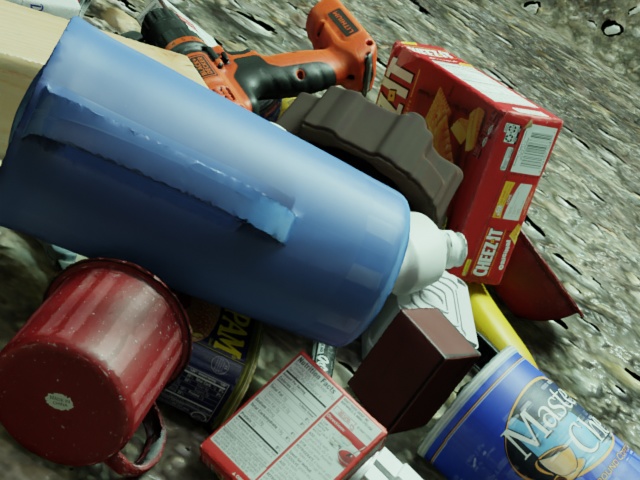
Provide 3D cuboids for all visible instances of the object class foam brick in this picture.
[{"bbox_3d":[0.069,0.095,0.784,0.052,0.078,0.051,3,38,-52],"label":"foam brick"}]

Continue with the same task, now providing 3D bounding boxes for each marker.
[{"bbox_3d":[0.000,0.099,0.762,0.020,0.020,0.121,30,24,-8],"label":"marker"}]

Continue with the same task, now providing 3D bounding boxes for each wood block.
[{"bbox_3d":[-0.192,-0.110,0.831,0.205,0.090,0.091,10,33,-42],"label":"wood block"}]

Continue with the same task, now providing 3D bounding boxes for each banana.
[{"bbox_3d":[0.150,0.061,0.995,0.069,0.037,0.198,21,27,-23],"label":"banana"}]

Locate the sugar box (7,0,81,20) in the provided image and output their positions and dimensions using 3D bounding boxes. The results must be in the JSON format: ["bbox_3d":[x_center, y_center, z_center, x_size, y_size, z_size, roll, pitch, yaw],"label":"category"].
[{"bbox_3d":[-0.291,-0.198,0.872,0.176,0.048,0.093,8,24,-23],"label":"sugar box"}]

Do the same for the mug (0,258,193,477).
[{"bbox_3d":[-0.122,0.079,0.587,0.117,0.093,0.081,66,23,-19],"label":"mug"}]

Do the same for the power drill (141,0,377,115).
[{"bbox_3d":[-0.057,-0.170,0.984,0.187,0.057,0.184,-19,52,-19],"label":"power drill"}]

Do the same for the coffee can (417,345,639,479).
[{"bbox_3d":[0.153,0.157,0.741,0.140,0.103,0.102,41,26,16],"label":"coffee can"}]

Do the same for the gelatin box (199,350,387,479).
[{"bbox_3d":[-0.015,0.122,0.634,0.073,0.030,0.089,42,66,17],"label":"gelatin box"}]

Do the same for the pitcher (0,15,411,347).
[{"bbox_3d":[-0.069,-0.026,0.645,0.242,0.145,0.149,24,40,-12],"label":"pitcher"}]

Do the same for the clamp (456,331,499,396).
[{"bbox_3d":[0.176,0.146,0.868,0.171,0.039,0.120,36,25,5],"label":"clamp"}]

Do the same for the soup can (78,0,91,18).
[{"bbox_3d":[-0.269,-0.239,1.002,0.102,0.069,0.068,27,25,-12],"label":"soup can"}]

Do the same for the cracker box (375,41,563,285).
[{"bbox_3d":[0.118,-0.079,1.013,0.072,0.164,0.214,6,23,-29],"label":"cracker box"}]

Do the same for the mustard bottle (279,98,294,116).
[{"bbox_3d":[-0.001,-0.082,1.048,0.096,0.058,0.192,-15,52,-45],"label":"mustard bottle"}]

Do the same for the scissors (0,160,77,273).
[{"bbox_3d":[-0.192,-0.001,0.717,0.096,0.016,0.202,20,27,-24],"label":"scissors"}]

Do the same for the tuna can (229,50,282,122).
[{"bbox_3d":[-0.078,-0.139,1.021,0.086,0.034,0.086,1,56,-2],"label":"tuna can"}]

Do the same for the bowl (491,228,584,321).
[{"bbox_3d":[0.191,0.024,1.052,0.162,0.055,0.162,53,9,-12],"label":"bowl"}]

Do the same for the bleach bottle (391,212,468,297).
[{"bbox_3d":[-0.005,0.001,0.805,0.250,0.068,0.103,1,37,-26],"label":"bleach bottle"}]

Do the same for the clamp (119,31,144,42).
[{"bbox_3d":[-0.196,-0.143,0.951,0.209,0.036,0.165,-2,45,-53],"label":"clamp"}]

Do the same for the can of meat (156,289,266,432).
[{"bbox_3d":[-0.085,0.064,0.680,0.084,0.057,0.102,27,24,-8],"label":"can of meat"}]

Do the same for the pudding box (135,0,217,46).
[{"bbox_3d":[-0.130,-0.191,1.093,0.089,0.039,0.114,34,18,-47],"label":"pudding box"}]
